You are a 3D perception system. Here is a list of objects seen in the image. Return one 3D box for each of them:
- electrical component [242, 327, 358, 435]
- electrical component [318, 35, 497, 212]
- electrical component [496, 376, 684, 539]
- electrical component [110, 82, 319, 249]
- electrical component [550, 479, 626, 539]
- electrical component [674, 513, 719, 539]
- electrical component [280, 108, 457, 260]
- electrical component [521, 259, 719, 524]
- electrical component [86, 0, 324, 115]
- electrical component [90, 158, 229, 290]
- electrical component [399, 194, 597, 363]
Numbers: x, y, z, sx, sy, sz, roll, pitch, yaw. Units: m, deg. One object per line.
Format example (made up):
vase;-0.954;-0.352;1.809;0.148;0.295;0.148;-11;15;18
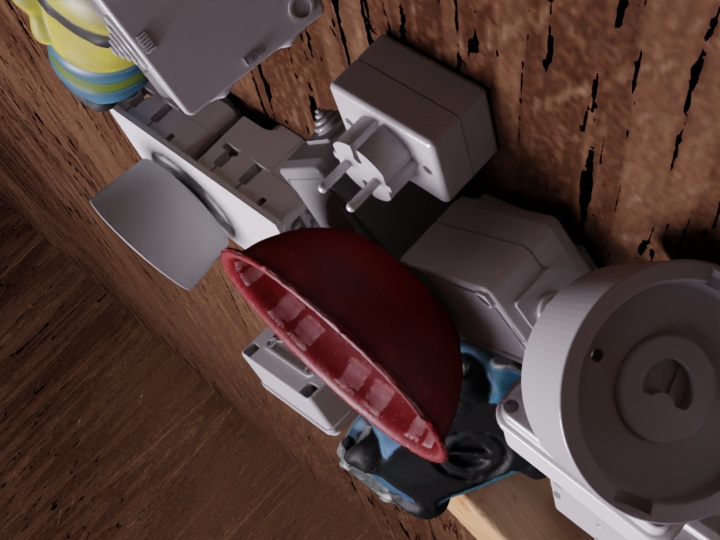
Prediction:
electrical component;-0.026;0.070;0.921;0.109;0.109;0.056;28;156;48
electrical component;0.013;-0.059;0.504;0.066;0.076;0.047;35;164;30
electrical component;0.139;0.088;0.583;0.113;0.078;0.057;37;167;24
electrical component;-0.087;-0.069;0.785;0.186;0.060;0.105;35;164;31
electrical component;0.178;0.158;0.736;0.100;0.048;0.099;36;164;29
electrical component;0.213;0.157;0.619;0.113;0.057;0.078;34;163;33
electrical component;0.000;-0.048;0.605;0.096;0.061;0.062;49;165;-19
electrical component;0.122;0.047;0.462;0.108;0.108;0.060;47;171;-13
electrical component;-0.076;-0.132;0.497;0.099;0.100;0.048;54;176;-35
electrical component;-0.147;-0.032;0.792;0.099;0.064;0.099;40;166;13
electrical component;0.078;0.005;0.541;0.061;0.061;0.096;51;164;-28
